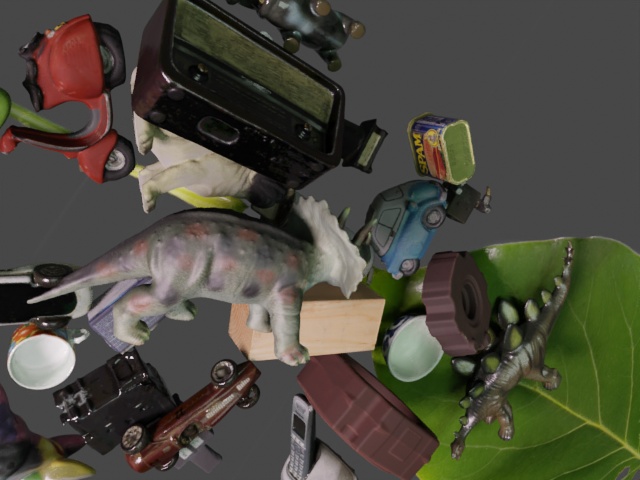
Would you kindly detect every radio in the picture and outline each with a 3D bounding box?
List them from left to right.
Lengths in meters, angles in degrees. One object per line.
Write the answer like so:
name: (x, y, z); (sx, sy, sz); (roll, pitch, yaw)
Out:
radio: (-0.080, -0.154, 0.583); (0.229, 0.073, 0.131); (22, 55, -31)

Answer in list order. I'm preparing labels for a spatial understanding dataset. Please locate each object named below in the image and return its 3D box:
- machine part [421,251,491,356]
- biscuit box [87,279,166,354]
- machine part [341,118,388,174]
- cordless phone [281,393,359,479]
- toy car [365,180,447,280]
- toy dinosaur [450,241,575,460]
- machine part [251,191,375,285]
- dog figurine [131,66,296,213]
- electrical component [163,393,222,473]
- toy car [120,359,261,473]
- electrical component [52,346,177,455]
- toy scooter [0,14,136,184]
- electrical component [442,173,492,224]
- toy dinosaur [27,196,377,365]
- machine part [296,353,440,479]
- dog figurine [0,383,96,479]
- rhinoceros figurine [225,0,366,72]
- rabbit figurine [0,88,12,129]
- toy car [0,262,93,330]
machine part: (0.236, 0.105, 0.910); (0.179, 0.056, 0.179); (19, 65, -48)
biscuit box: (-0.200, 0.052, 0.699); (0.203, 0.059, 0.062); (-40, 119, -11)
machine part: (0.034, -0.149, 0.774); (0.139, 0.039, 0.084); (17, 106, -34)
cordless phone: (0.002, 0.344, 0.855); (0.089, 0.147, 0.184); (-14, 114, -34)
toy car: (0.122, -0.027, 0.833); (0.103, 0.109, 0.161); (21, 108, -9)
toy dinosaur: (0.384, 0.221, 1.051); (0.198, 0.105, 0.471); (43, 79, -29)
machine part: (-0.002, -0.002, 0.779); (0.243, 0.079, 0.079); (33, 89, -32)
dog figurine: (-0.120, -0.120, 0.637); (0.190, 0.121, 0.172); (-8, 125, -18)
electrical component: (-0.195, 0.289, 0.788); (0.075, 0.048, 0.119); (-46, 122, -7)
toy car: (-0.164, 0.235, 0.711); (0.202, 0.053, 0.089); (-34, 135, -8)
electrical component: (-0.258, 0.214, 0.700); (0.115, 0.058, 0.134); (-31, 142, -12)
toy scooter: (-0.278, -0.147, 0.583); (0.135, 0.075, 0.183); (-9, 115, -25)
electrical component: (0.243, -0.070, 0.908); (0.102, 0.045, 0.078); (33, 88, -32)
toy dinosaur: (-0.110, 0.026, 0.612); (0.405, 0.131, 0.192); (8, 104, -18)
machine part: (0.071, 0.262, 0.833); (0.087, 0.202, 0.200); (-49, 122, -2)
dog figurine: (-0.376, 0.234, 0.640); (0.219, 0.109, 0.191); (18, 95, -36)
rhinoceros figurine: (-0.031, -0.280, 0.654); (0.190, 0.112, 0.073); (11, 129, -44)
rabbit figurine: (-0.394, -0.126, 0.523); (0.159, 0.121, 0.170); (-29, 136, -25)
toy car: (-0.369, 0.065, 0.615); (0.202, 0.056, 0.073); (-1, 113, -27)
